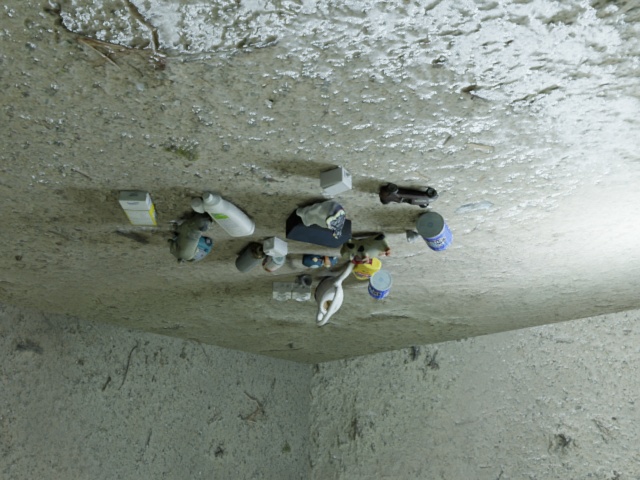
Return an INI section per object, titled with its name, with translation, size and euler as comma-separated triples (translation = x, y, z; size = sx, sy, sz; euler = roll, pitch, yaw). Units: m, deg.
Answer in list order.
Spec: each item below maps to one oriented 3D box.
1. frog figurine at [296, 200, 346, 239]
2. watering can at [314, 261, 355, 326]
[frog figurine]
translation = 0.005, -0.090, 1.792
size = 0.161, 0.123, 0.136
euler = 27, 1, 34
[watering can]
translation = 0.064, 0.227, 2.375
size = 0.103, 0.346, 0.226
euler = 25, 7, -14
